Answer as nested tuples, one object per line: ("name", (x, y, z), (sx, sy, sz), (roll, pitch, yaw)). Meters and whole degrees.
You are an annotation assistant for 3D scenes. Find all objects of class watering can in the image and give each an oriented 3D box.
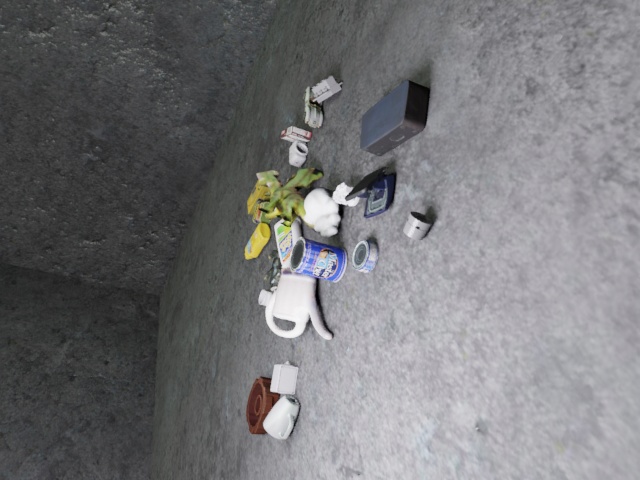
("watering can", (-0.056, 0.192, 1.584), (0.346, 0.103, 0.227), (-3, 71, 51))

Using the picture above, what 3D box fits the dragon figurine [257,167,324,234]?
("dragon figurine", (-0.078, -0.161, 1.801), (0.413, 0.120, 0.246), (18, 70, 33))

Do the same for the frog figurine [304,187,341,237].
("frog figurine", (0.005, -0.081, 1.605), (0.136, 0.121, 0.163), (-22, 41, 37))
